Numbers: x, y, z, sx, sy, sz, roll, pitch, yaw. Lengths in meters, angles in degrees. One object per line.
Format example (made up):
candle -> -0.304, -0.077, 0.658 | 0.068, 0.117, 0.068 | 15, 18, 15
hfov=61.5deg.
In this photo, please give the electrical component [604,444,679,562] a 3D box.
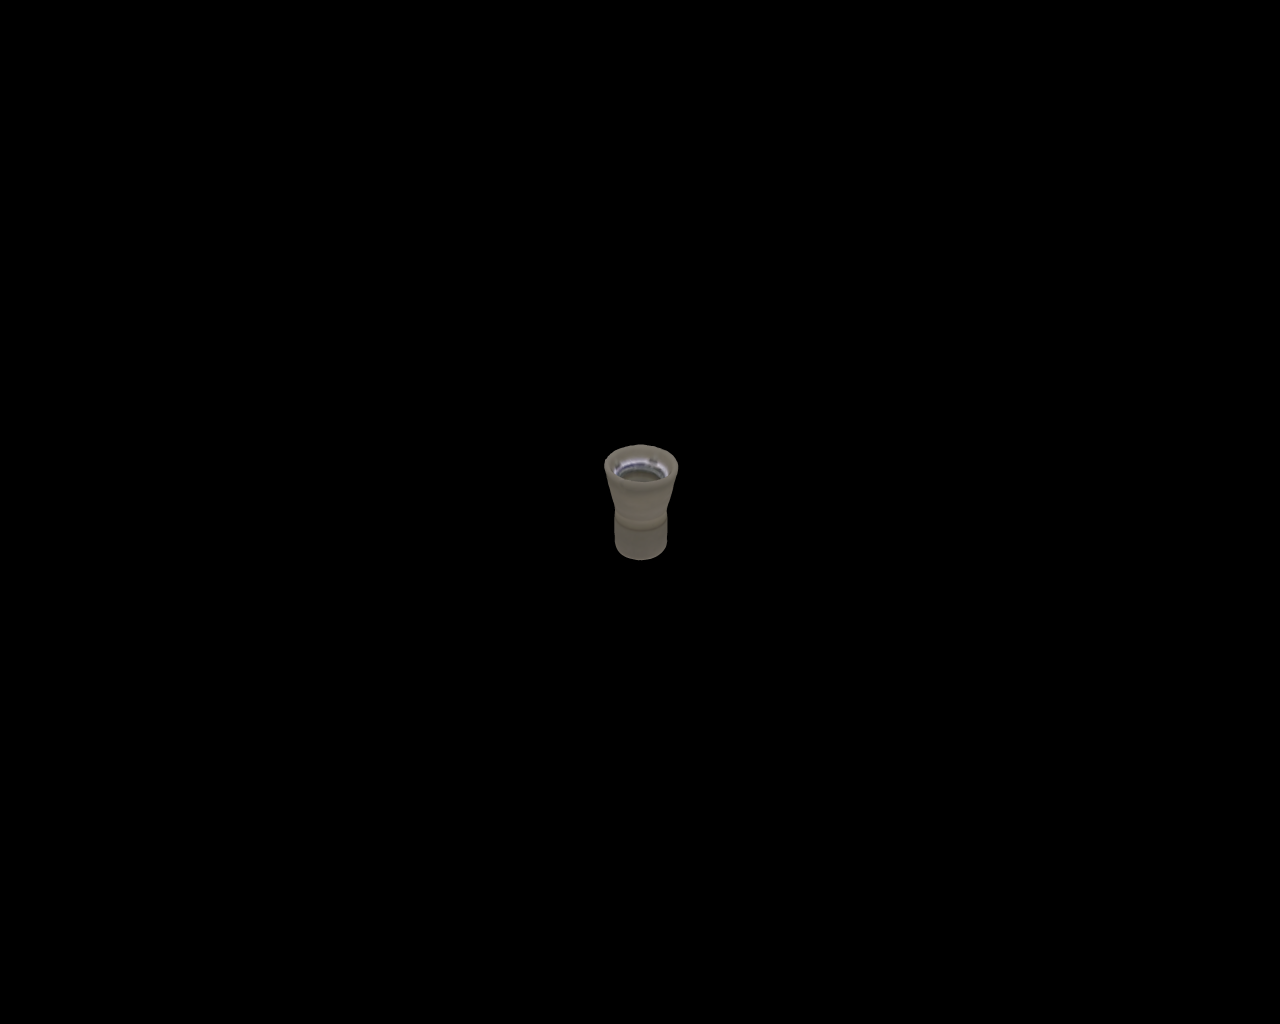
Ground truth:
electrical component -> 0.001, -0.003, 0.650 | 0.044, 0.065, 0.044 | 0, 35, 0
